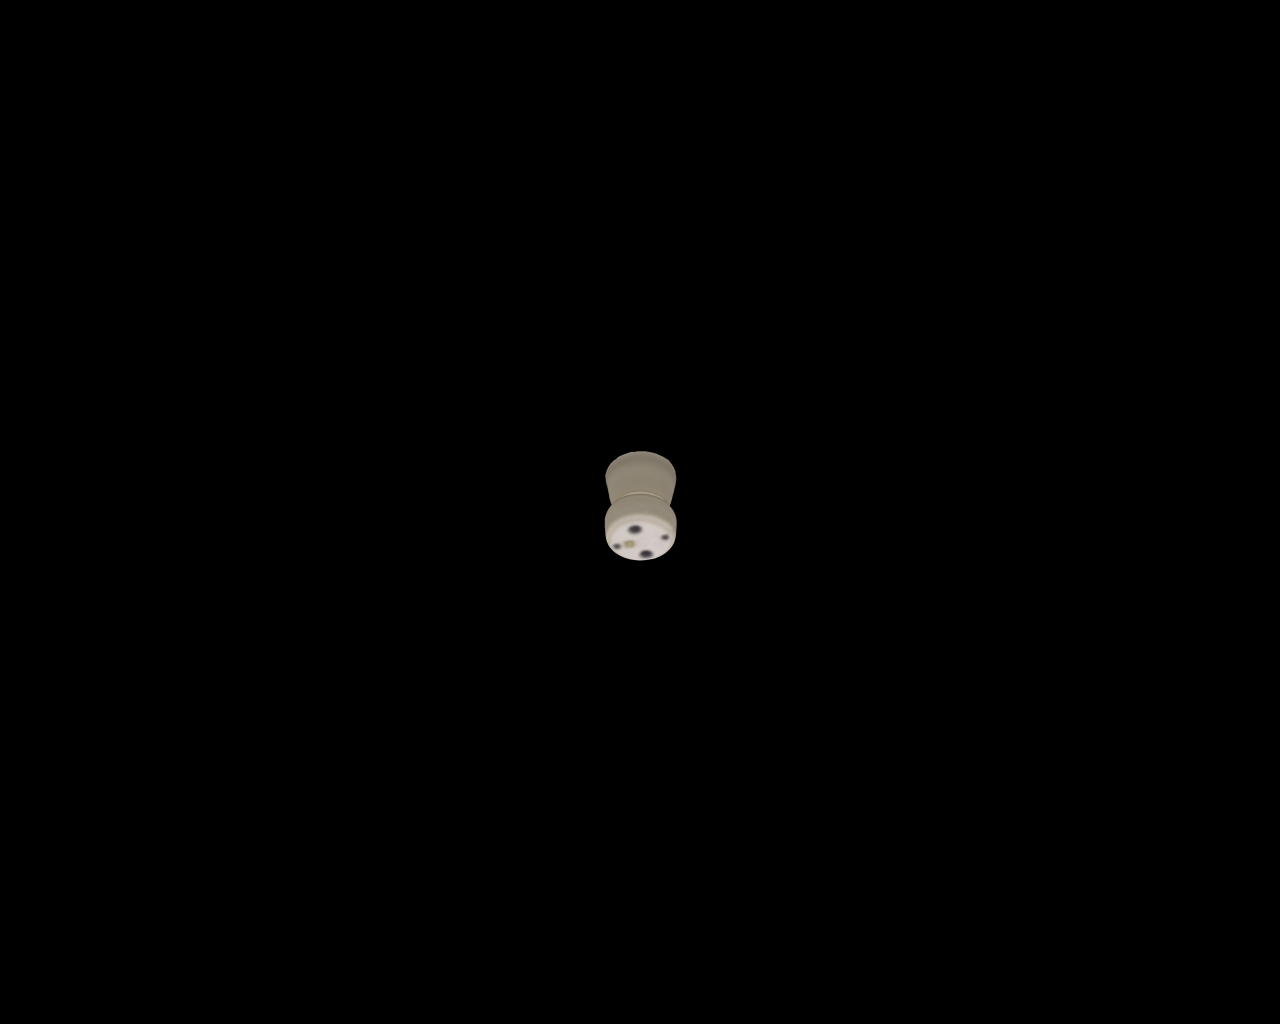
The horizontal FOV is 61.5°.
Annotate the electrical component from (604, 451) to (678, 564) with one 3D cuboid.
[{"bbox_3d":[0.001,-0.003,0.650,0.045,0.055,0.044,0,-42,0],"label":"electrical component"}]
